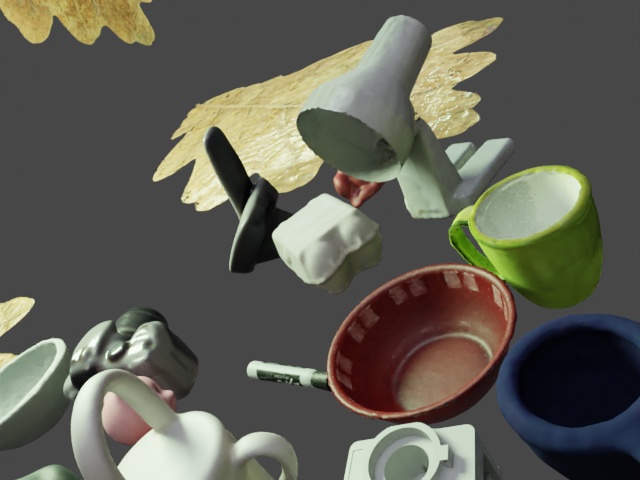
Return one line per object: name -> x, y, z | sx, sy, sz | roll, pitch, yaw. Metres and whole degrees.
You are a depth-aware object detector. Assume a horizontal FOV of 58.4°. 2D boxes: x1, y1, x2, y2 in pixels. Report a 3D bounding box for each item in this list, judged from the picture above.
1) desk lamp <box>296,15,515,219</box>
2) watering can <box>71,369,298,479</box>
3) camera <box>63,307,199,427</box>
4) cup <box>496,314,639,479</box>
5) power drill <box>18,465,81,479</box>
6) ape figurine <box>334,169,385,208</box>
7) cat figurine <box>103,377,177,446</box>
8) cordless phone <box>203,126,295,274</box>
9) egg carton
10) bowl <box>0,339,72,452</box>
desk lamp -> 0.096, -0.124, 0.643 | 0.117, 0.214, 0.203 | 4, 45, 51
watering can -> -0.104, 0.171, 0.387 | 0.173, 0.194, 0.100 | -37, 27, -8
camera -> -0.225, 0.132, 0.691 | 0.143, 0.101, 0.137 | -23, 28, 19
cup -> 0.162, 0.108, 0.312 | 0.091, 0.095, 0.117 | -33, 27, 0
power drill -> -0.196, 0.259, 0.326 | 0.075, 0.209, 0.230 | 4, 45, 50
ape figurine -> 0.050, -0.104, 0.797 | 0.077, 0.092, 0.076 | -17, 31, 29
cat figurine -> -0.156, 0.175, 0.524 | 0.067, 0.118, 0.127 | -38, 27, -10
cordless phone -> -0.121, -0.059, 0.804 | 0.094, 0.185, 0.147 | -25, 28, 16
egg carton -> 0.006, 0.002, 0.691 | 0.107, 0.069, 0.150 | -38, 27, -10
bowl -> -0.385, 0.216, 0.757 | 0.167, 0.075, 0.167 | -26, 27, 15
